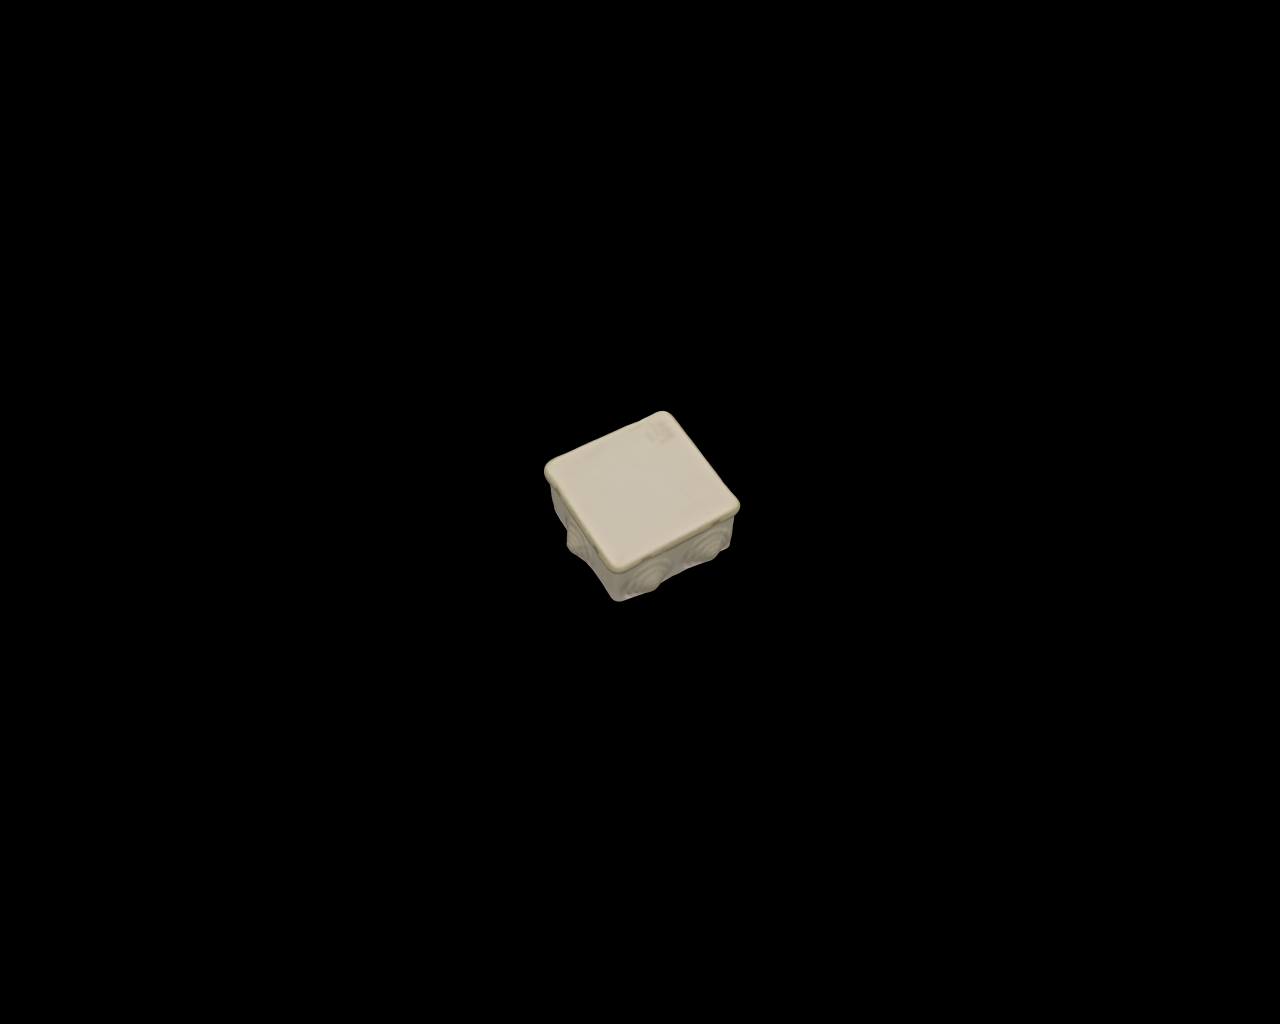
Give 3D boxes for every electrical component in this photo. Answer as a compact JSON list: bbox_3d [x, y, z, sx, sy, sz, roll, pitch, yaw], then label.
[{"bbox_3d":[0.001,-0.003,0.650,0.100,0.100,0.048,-26,-30,-16],"label":"electrical component"}]
